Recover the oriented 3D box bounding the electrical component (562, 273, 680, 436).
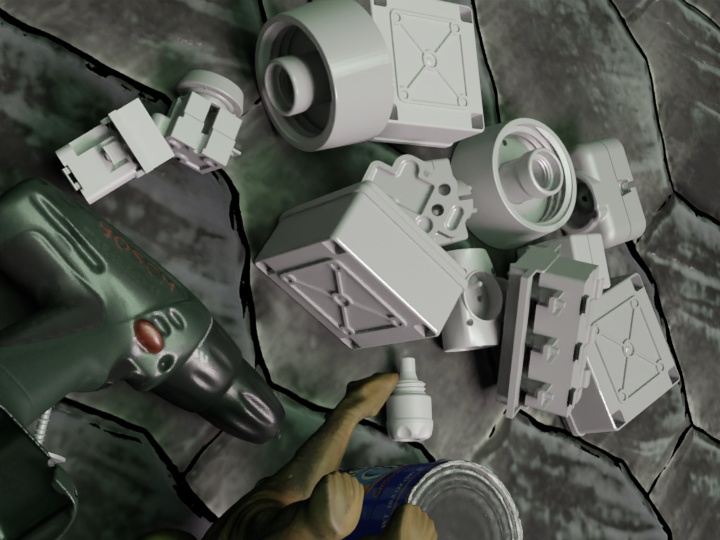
[{"bbox_3d":[0.212,0.072,0.932,0.109,0.056,0.108,-27,96,-39],"label":"electrical component"}]

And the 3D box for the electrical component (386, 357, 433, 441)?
[{"bbox_3d":[0.037,0.097,0.807,0.035,0.035,0.061,10,71,-35],"label":"electrical component"}]

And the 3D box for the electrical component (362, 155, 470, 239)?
[{"bbox_3d":[0.038,-0.049,0.783,0.078,0.057,0.058,26,87,0],"label":"electrical component"}]

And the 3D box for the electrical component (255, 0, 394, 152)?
[{"bbox_3d":[-0.033,-0.136,0.767,0.060,0.108,0.108,-22,93,-33],"label":"electrical component"}]

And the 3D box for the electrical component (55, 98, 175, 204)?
[{"bbox_3d":[-0.156,-0.073,0.678,0.064,0.081,0.042,-34,101,-8],"label":"electrical component"}]

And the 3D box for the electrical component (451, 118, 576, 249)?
[{"bbox_3d":[0.136,-0.076,0.907,0.108,0.060,0.108,10,74,-35],"label":"electrical component"}]

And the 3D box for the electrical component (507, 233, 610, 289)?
[{"bbox_3d":[0.157,-0.001,0.902,0.077,0.066,0.047,-4,82,-38],"label":"electrical component"}]

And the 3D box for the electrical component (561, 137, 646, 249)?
[{"bbox_3d":[0.208,-0.066,0.964,0.059,0.054,0.095,-17,90,-38],"label":"electrical component"}]

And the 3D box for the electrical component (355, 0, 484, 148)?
[{"bbox_3d":[0.038,-0.158,0.853,0.109,0.056,0.108,0,81,-37],"label":"electrical component"}]

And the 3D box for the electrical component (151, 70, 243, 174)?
[{"bbox_3d":[-0.109,-0.103,0.738,0.066,0.048,0.055,28,71,-29],"label":"electrical component"}]

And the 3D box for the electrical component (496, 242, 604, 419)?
[{"bbox_3d":[0.149,0.050,0.845,0.079,0.063,0.121,-37,135,-55],"label":"electrical component"}]

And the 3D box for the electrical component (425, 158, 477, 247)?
[{"bbox_3d":[0.063,-0.052,0.855,0.077,0.047,0.065,-12,87,-38],"label":"electrical component"}]

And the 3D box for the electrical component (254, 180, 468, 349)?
[{"bbox_3d":[0.000,0.000,0.756,0.109,0.109,0.056,43,60,-22],"label":"electrical component"}]

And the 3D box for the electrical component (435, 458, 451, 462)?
[{"bbox_3d":[0.070,0.217,0.792,0.074,0.052,0.138,-33,100,-37],"label":"electrical component"}]

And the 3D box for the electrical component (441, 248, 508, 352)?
[{"bbox_3d":[0.098,0.024,0.865,0.079,0.044,0.077,0,80,-37],"label":"electrical component"}]
